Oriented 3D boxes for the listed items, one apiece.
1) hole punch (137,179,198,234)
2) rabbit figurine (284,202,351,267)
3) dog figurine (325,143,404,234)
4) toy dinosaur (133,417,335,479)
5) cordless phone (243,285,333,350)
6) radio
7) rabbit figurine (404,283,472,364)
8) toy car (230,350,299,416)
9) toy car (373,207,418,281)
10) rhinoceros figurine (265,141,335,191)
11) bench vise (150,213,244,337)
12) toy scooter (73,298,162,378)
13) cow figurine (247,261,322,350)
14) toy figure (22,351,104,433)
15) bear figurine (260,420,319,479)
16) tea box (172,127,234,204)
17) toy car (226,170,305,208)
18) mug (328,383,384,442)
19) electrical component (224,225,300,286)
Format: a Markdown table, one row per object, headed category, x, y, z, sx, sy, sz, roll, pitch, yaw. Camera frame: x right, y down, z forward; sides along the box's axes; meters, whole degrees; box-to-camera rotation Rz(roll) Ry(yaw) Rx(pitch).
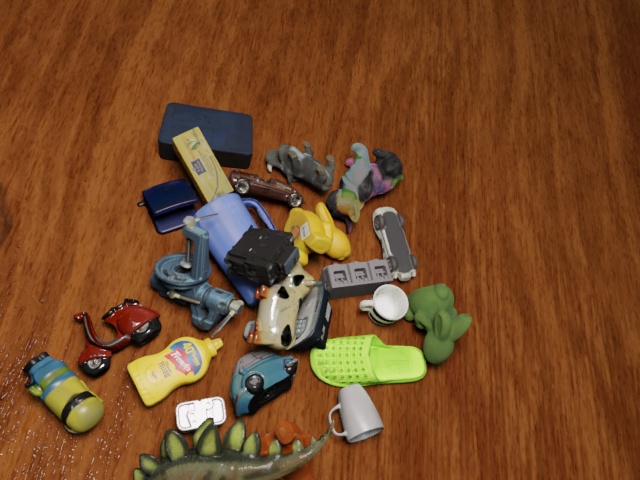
| category | x | y | z | sx | sy | sz | roll | pitch | yaw |
| --- | --- | --- | --- | --- | --- | --- | --- | --- | --- |
| hole punch | -0.349 | -0.091 | 1.255 | 0.142 | 0.092 | 0.116 | -23 | 68 | -19 |
| rabbit figurine | -0.003 | -0.004 | 1.290 | 0.173 | 0.122 | 0.162 | 19 | 37 | -36 |
| dog figurine | 0.115 | -0.122 | 1.377 | 0.191 | 0.108 | 0.219 | 14 | 67 | -10 |
| toy dinosaur | -0.196 | 0.429 | 0.974 | 0.472 | 0.105 | 0.198 | -9 | 81 | -1 |
| cordless phone | -0.071 | 0.175 | 1.204 | 0.184 | 0.088 | 0.147 | -2 | 44 | 15 |
| radio | -0.285 | -0.264 | 1.362 | 0.230 | 0.073 | 0.131 | 7 | 63 | -12 |
| rabbit figurine | 0.278 | 0.196 | 1.237 | 0.121 | 0.159 | 0.170 | 7 | 65 | -22 |
| toy car | -0.128 | 0.282 | 1.123 | 0.162 | 0.109 | 0.103 | -26 | 56 | -33 |
| toy car | 0.188 | 0.009 | 1.357 | 0.073 | 0.056 | 0.202 | -4 | 67 | -23 |
| rhinoceros figurine | -0.049 | -0.188 | 1.360 | 0.190 | 0.112 | 0.073 | 25 | 52 | 14 |
| bench vise | -0.258 | 0.067 | 1.127 | 0.224 | 0.240 | 0.129 | 25 | 31 | 26 |
| toy scooter | -0.431 | 0.181 | 1.112 | 0.184 | 0.075 | 0.135 | -36 | 76 | -21 |
| cow figurine | -0.072 | 0.131 | 1.116 | 0.127 | 0.085 | 0.195 | 16 | 71 | -21 |
| toy figure | -0.495 | 0.293 | 1.031 | 0.082 | 0.089 | 0.180 | -42 | 82 | -19 |
| bear figurine | -0.054 | 0.461 | 1.044 | 0.120 | 0.131 | 0.196 | -29 | 67 | 9 |
| tea box | -0.273 | -0.164 | 1.250 | 0.068 | 0.098 | 0.169 | -31 | 90 | -15 |
| toy car | -0.129 | -0.128 | 1.305 | 0.202 | 0.089 | 0.053 | 13 | 104 | -23 |
| mug | 0.068 | 0.368 | 1.146 | 0.110 | 0.080 | 0.107 | -12 | 57 | -14 |
| electrical component | -0.111 | 0.031 | 1.099 | 0.134 | 0.058 | 0.115 | 11 | 45 | 22 |
